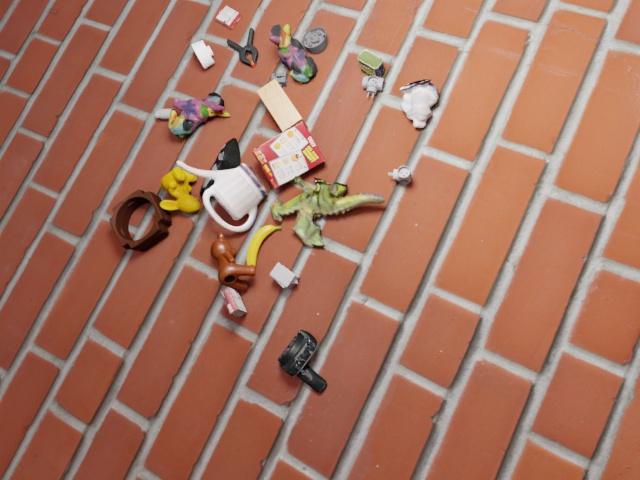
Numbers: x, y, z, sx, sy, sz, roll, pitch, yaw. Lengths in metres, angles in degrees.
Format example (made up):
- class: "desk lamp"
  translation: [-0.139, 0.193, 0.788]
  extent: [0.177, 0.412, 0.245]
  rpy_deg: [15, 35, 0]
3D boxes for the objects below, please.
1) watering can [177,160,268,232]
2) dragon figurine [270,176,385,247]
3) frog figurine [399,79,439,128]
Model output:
- class: "watering can"
  translation: [-0.330, -0.193, 1.842]
  extent: [0.226, 0.104, 0.343]
  rpy_deg: [-41, 110, -14]
- class: "dragon figurine"
  translation: [0.006, -0.091, 1.818]
  extent: [0.412, 0.122, 0.241]
  rpy_deg: [17, 98, 19]
- class: "frog figurine"
  translation: [0.358, -0.485, 1.837]
  extent: [0.137, 0.124, 0.157]
  rpy_deg: [-18, 109, 0]
